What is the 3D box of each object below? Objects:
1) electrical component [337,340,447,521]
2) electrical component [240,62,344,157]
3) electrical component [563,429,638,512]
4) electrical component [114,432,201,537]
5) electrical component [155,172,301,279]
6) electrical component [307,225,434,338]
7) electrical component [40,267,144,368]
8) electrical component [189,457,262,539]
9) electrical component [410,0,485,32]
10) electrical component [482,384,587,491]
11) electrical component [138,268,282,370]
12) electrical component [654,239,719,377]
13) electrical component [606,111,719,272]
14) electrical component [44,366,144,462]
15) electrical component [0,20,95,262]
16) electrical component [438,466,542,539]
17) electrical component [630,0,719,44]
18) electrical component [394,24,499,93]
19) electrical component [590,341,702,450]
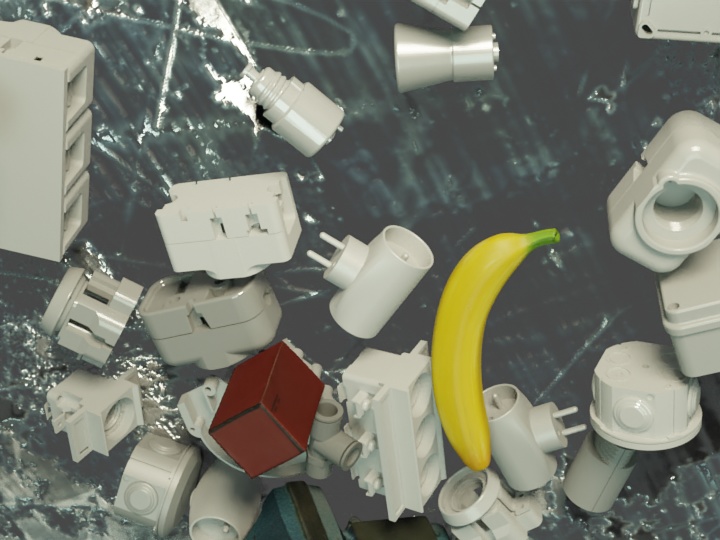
[{"bbox_3d":[0.026,0.124,0.847,0.063,0.078,0.121,11,126,28],"label":"electrical component"},{"bbox_3d":[-0.047,-0.111,0.725,0.078,0.040,0.040,38,120,-14],"label":"electrical component"},{"bbox_3d":[0.195,0.147,0.848,0.043,0.043,0.081,16,124,-1],"label":"electrical component"},{"bbox_3d":[-0.169,0.180,0.908,0.051,0.080,0.080,19,123,3],"label":"electrical component"},{"bbox_3d":[-0.093,-0.031,0.777,0.089,0.050,0.055,-5,121,13],"label":"electrical component"},{"bbox_3d":[0.000,0.000,0.785,0.079,0.044,0.077,31,122,-10],"label":"electrical component"},{"bbox_3d":[-0.211,0.033,0.834,0.057,0.058,0.078,27,123,-12],"label":"electrical component"},{"bbox_3d":[-0.104,0.210,0.917,0.044,0.077,0.079,-26,115,23],"label":"electrical component"},{"bbox_3d":[0.063,-0.200,0.643,0.056,0.050,0.089,28,122,-9],"label":"electrical component"},{"bbox_3d":[0.137,0.127,0.844,0.079,0.043,0.077,-20,117,21],"label":"electrical component"},{"bbox_3d":[-0.112,0.036,0.821,0.095,0.053,0.059,-12,119,17],"label":"electrical component"},{"bbox_3d":[0.264,0.018,0.733,0.113,0.078,0.057,-15,121,18],"label":"electrical component"},{"bbox_3d":[0.209,-0.049,0.711,0.054,0.059,0.095,27,122,-8],"label":"electrical component"},{"bbox_3d":[-0.218,0.113,0.880,0.064,0.081,0.042,18,126,25],"label":"electrical component"},{"bbox_3d":[-0.240,-0.092,0.755,0.089,0.061,0.150,13,123,1],"label":"electrical component"},{"bbox_3d":[0.102,0.197,0.888,0.078,0.058,0.057,-31,116,25],"label":"electrical component"},{"bbox_3d":[0.198,-0.173,0.632,0.096,0.061,0.061,5,123,6],"label":"electrical component"},{"bbox_3d":[0.056,-0.138,0.691,0.065,0.044,0.044,-3,122,5],"label":"electrical component"},{"bbox_3d":[0.210,0.092,0.789,0.080,0.080,0.051,-2,116,11],"label":"electrical component"}]
